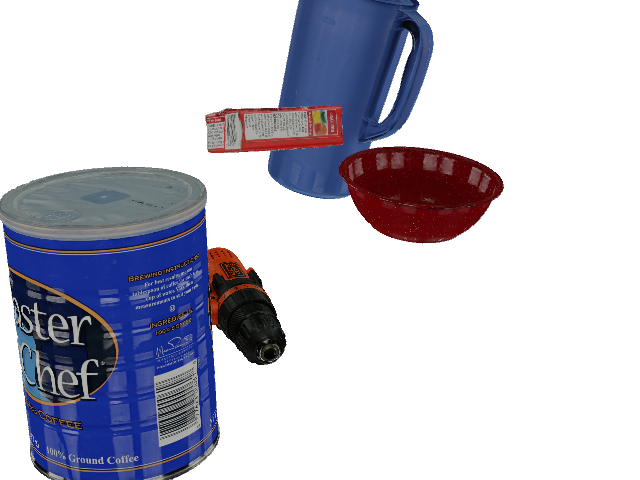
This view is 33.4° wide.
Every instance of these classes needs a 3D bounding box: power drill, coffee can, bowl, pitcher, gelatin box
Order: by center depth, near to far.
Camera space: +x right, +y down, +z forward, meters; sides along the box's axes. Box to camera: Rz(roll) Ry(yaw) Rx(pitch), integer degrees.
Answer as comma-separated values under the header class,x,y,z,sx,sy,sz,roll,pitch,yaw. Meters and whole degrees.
class,x,y,z,sx,sy,sz,roll,pitch,yaw
coffee can,-0.107,0.042,0.556,0.103,0.140,0.103,-1,19,0
gelatin box,-0.034,-0.077,0.738,0.073,0.030,0.089,-5,6,-20
power drill,-0.136,0.065,0.949,0.187,0.057,0.185,-3,22,-20
bowl,0.096,-0.040,1.052,0.162,0.055,0.162,4,24,-2
pitcher,0.025,-0.171,1.205,0.145,0.243,0.149,10,22,-11
